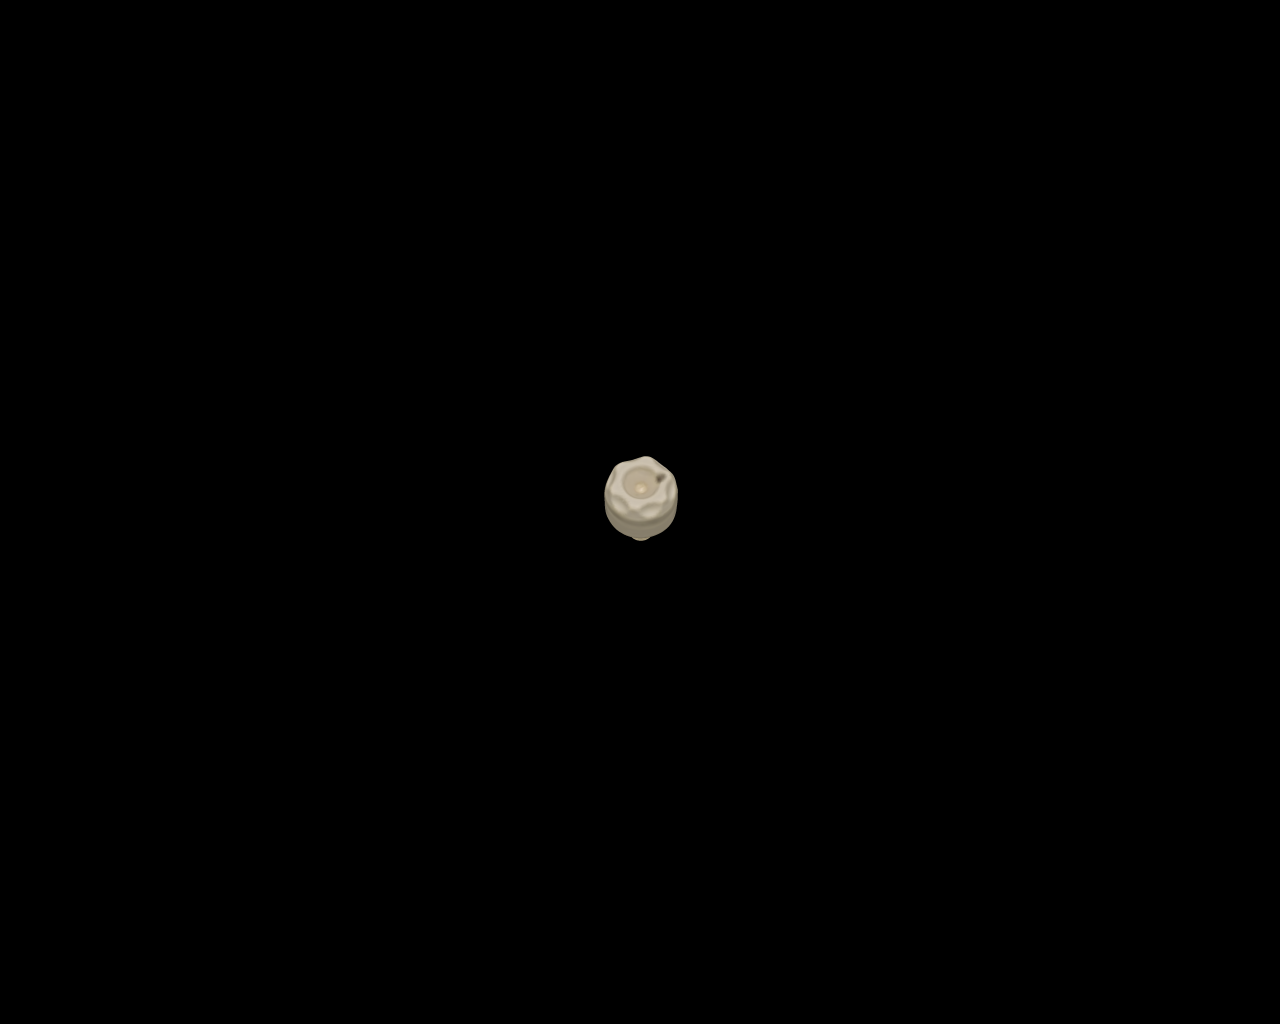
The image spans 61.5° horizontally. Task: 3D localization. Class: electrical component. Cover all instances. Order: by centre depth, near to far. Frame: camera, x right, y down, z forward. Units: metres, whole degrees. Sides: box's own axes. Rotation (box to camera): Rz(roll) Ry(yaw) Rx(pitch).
[{"bbox_3d":[0.001,-0.003,0.650,0.043,0.043,0.062,0,-30,0],"label":"electrical component"}]
